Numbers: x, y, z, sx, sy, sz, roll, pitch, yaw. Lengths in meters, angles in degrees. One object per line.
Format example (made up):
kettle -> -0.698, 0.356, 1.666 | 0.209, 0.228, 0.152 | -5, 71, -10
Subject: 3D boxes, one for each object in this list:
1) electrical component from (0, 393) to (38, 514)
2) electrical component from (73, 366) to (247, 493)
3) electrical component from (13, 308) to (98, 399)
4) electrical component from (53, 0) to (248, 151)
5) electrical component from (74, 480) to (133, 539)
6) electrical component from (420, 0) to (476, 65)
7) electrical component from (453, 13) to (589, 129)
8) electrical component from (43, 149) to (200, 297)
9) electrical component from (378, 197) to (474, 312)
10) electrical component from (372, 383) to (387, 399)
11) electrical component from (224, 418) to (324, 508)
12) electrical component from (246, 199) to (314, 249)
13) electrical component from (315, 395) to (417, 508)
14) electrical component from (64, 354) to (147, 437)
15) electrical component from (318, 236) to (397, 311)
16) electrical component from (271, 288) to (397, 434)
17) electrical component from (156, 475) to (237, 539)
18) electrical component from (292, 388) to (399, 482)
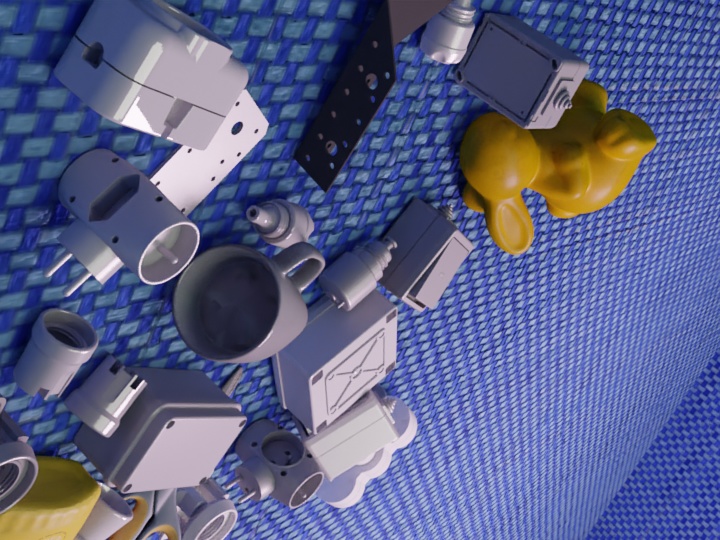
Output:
electrical component -> -0.239, 0.118, 0.670 | 0.058, 0.057, 0.078 | 3, 123, -59
electrical component -> -0.149, 0.122, 0.821 | 0.078, 0.057, 0.113 | -55, 154, 10
electrical component -> -0.194, 0.054, 0.680 | 0.040, 0.040, 0.046 | -4, 135, -57
electrical component -> -0.108, -0.109, 0.580 | 0.059, 0.054, 0.095 | -56, 154, 12
electrical component -> -0.212, 0.199, 0.838 | 0.055, 0.045, 0.045 | -49, 155, 0
electrical component -> 0.069, -0.184, 0.789 | 0.035, 0.035, 0.061 | -17, 137, -49
electrical component -> 0.136, -0.156, 0.864 | 0.061, 0.096, 0.061 | -11, 135, -54
electrical component -> -0.145, -0.019, 0.614 | 0.079, 0.077, 0.043 | -45, 154, -11
electrical component -> 0.059, -0.016, 0.969 | 0.096, 0.061, 0.062 | -51, 155, 2
electrical component -> 0.000, 0.148, 1.114 | 0.079, 0.043, 0.077 | -1, 126, -58
electrical component -> -0.087, 0.185, 0.983 | 0.079, 0.077, 0.044 | -29, 148, -37
electrical component -> -0.061, -0.035, 0.779 | 0.035, 0.035, 0.061 | -55, 152, 10
electrical component -> 0.001, 0.194, 1.168 | 0.138, 0.052, 0.073 | -48, 154, -5
electrical component -> -0.177, 0.087, 0.751 | 0.046, 0.040, 0.040 | -52, 155, -10
electrical component -> 0.000, 0.000, 0.918 | 0.078, 0.040, 0.040 | -41, 153, -18
electrical component -> -0.022, 0.076, 0.967 | 0.109, 0.056, 0.108 | -38, 152, -24
electrical component -> -0.146, 0.212, 0.949 | 0.058, 0.057, 0.078 | 2, 123, -59
electrical component -> -0.011, 0.143, 1.032 | 0.096, 0.061, 0.061 | -32, 115, -3
